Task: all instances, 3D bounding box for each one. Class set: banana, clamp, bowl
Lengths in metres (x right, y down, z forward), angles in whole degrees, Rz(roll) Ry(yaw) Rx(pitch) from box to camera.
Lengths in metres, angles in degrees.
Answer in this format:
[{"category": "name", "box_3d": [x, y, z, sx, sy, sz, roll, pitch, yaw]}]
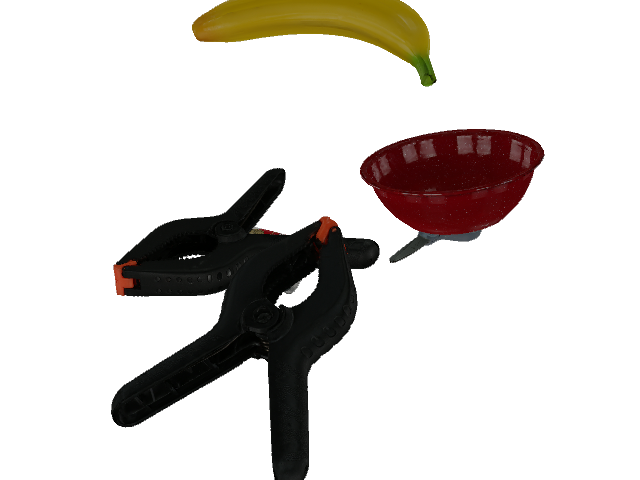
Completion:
[{"category": "banana", "box_3d": [0.001, -0.166, 0.812, 0.198, 0.069, 0.037, 13, -40, 18]}, {"category": "clamp", "box_3d": [-0.078, -0.002, 0.902, 0.209, 0.036, 0.165, -15, 34, -21]}, {"category": "clamp", "box_3d": [-0.023, 0.061, 0.600, 0.120, 0.171, 0.039, 28, -26, 25]}, {"category": "bowl", "box_3d": [0.118, -0.048, 0.948, 0.162, 0.055, 0.162, -8, 23, 3]}]

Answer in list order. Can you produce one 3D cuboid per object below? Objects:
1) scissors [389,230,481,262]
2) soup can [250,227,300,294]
[{"category": "scissors", "box_3d": [0.112, -0.016, 1.230, 0.096, 0.016, 0.201, 37, 32, 32]}, {"category": "soup can", "box_3d": [-0.075, 0.019, 1.264, 0.102, 0.068, 0.068, 14, 5, 20]}]
